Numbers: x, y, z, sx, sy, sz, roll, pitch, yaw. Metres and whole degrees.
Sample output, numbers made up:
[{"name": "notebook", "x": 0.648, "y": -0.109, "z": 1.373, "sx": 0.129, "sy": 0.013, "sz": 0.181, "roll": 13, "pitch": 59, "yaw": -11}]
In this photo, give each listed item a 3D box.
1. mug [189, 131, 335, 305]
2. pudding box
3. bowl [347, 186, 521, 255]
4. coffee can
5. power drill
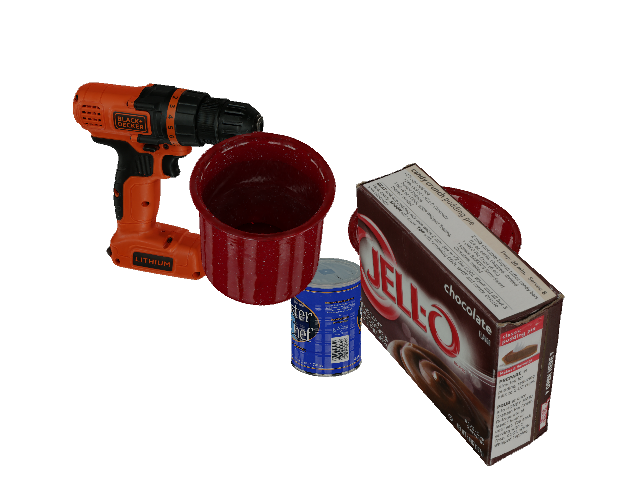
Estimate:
[{"name": "mug", "x": -0.041, "y": -0.020, "z": 0.716, "sx": 0.093, "sy": 0.117, "sz": 0.081, "roll": -3, "pitch": -39, "yaw": -7}, {"name": "pudding box", "x": 0.059, "y": 0.031, "z": 0.487, "sx": 0.039, "sy": 0.090, "sz": 0.114, "roll": -25, "pitch": 44, "yaw": -21}, {"name": "bowl", "x": 0.106, "y": 0.012, "z": 1.009, "sx": 0.162, "sy": 0.055, "sz": 0.162, "roll": 1, "pitch": 36, "yaw": -1}, {"name": "coffee can", "x": 0.008, "y": 0.107, "z": 1.510, "sx": 0.103, "sy": 0.140, "sz": 0.103, "roll": 0, "pitch": 19, "yaw": 0}, {"name": "power drill", "x": -0.140, "y": -0.057, "z": 1.017, "sx": 0.185, "sy": 0.188, "sz": 0.057, "roll": 10, "pitch": 30, "yaw": 16}]
